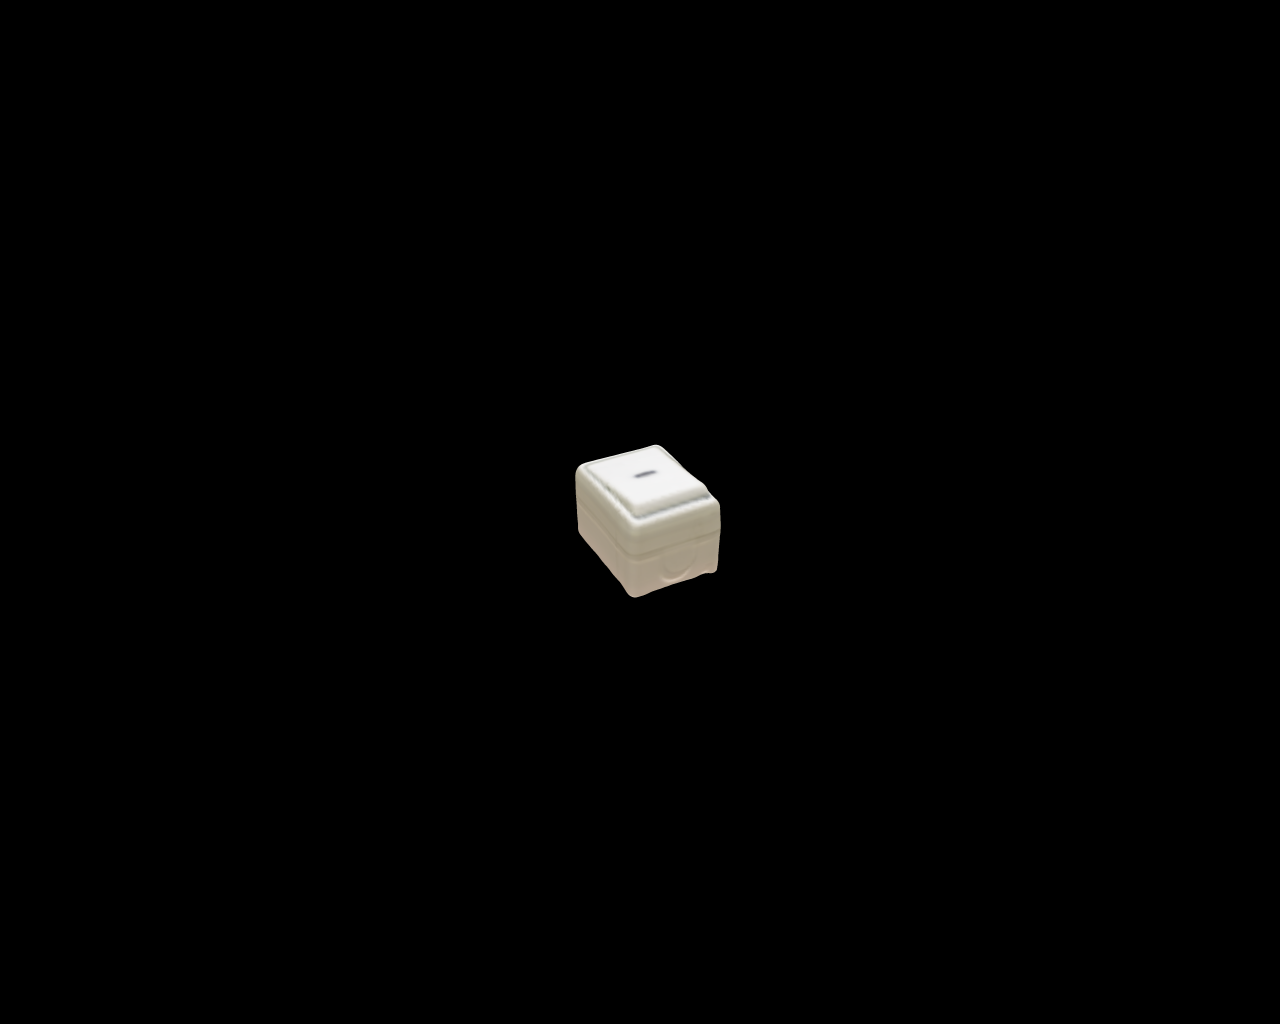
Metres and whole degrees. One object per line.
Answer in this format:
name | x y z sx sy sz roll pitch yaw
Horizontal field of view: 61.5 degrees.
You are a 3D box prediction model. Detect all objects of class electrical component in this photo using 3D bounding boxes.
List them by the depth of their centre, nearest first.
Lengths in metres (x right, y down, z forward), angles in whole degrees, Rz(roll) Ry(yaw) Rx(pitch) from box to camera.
electrical component | 0.001 -0.003 0.650 0.062 0.061 0.096 -16 37 -22
